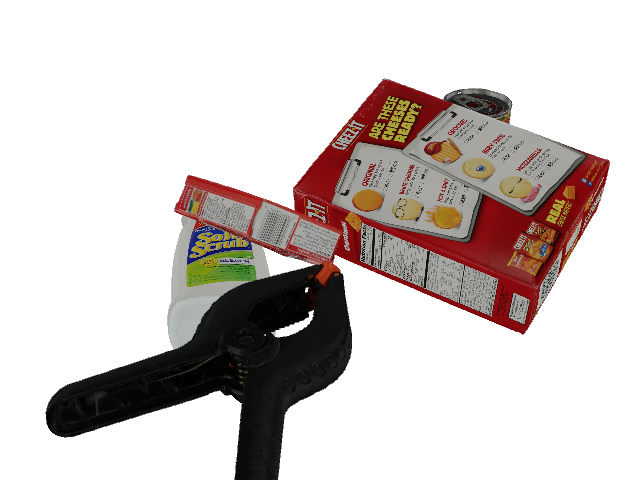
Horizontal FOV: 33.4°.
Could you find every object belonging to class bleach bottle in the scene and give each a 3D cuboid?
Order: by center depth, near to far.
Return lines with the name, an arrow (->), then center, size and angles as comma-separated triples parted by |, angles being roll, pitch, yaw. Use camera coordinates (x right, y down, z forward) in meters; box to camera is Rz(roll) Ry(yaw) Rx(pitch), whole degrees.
bleach bottle -> -0.107, 0.019, 1.065 | 0.102, 0.068, 0.251 | -4, 29, -9

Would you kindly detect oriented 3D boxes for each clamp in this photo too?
clamp -> -0.031, 0.068, 0.515 | 0.120, 0.039, 0.171 | 32, 47, 28

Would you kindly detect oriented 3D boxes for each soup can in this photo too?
soup can -> 0.154, -0.094, 1.078 | 0.068, 0.102, 0.068 | 0, 31, 0

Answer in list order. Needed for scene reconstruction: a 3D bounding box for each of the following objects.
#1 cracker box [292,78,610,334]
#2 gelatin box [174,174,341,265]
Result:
cracker box -> 0.109, -0.033, 0.891 | 0.214, 0.072, 0.164 | 23, 51, 20
gelatin box -> -0.040, -0.012, 0.710 | 0.073, 0.030, 0.089 | 20, -1, 39
